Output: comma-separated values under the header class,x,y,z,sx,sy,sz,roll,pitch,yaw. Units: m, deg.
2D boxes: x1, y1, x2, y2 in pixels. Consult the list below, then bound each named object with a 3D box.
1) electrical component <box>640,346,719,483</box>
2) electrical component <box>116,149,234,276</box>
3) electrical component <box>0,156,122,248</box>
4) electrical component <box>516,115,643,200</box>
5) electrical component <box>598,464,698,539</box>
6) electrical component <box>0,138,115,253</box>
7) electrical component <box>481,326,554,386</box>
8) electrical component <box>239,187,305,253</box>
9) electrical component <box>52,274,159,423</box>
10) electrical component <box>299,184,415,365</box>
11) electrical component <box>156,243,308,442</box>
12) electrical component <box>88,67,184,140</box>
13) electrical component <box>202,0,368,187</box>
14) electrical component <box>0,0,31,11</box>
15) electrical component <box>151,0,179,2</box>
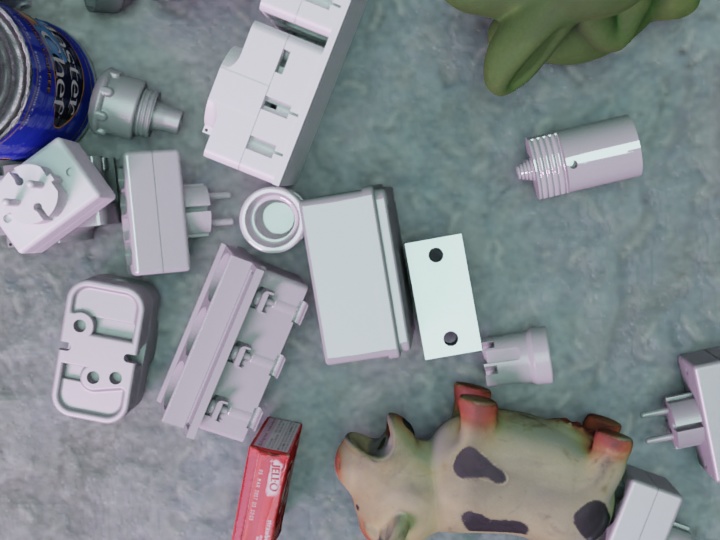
class,x,y,z,sx,sy,sz,roll,pitch,yaw
electrical component,0.234,0.103,0.748,0.076,0.047,0.083,-12,95,4
electrical component,-0.126,-0.040,0.749,0.076,0.047,0.083,-6,91,-19
electrical component,-0.217,-0.047,0.751,0.089,0.050,0.055,-6,94,3
electrical component,0.147,-0.076,0.737,0.081,0.043,0.043,-13,94,3
electrical component,0.207,0.191,0.756,0.076,0.047,0.083,20,95,0
electrical component,-0.205,-0.048,0.686,0.066,0.077,0.047,-36,89,4
electrical component,0.110,0.062,0.753,0.046,0.040,0.040,-8,95,8
electrical component,-0.057,-0.036,0.743,0.045,0.055,0.045,0,95,2
electrical component,-0.176,0.053,0.753,0.054,0.059,0.095,11,95,1
electrical component,0.000,0.000,0.718,0.056,0.108,0.108,-9,94,6
electrical component,-0.087,0.052,0.744,0.063,0.079,0.121,21,96,-19
electrical component,-0.155,-0.111,0.747,0.062,0.048,0.048,15,95,-6
electrical component,-0.042,-0.153,0.707,0.060,0.105,0.186,22,95,0
electrical component,-0.273,-0.201,0.716,0.062,0.096,0.061,-21,94,4
electrical component,-0.112,-0.212,0.701,0.078,0.113,0.057,-3,98,2
